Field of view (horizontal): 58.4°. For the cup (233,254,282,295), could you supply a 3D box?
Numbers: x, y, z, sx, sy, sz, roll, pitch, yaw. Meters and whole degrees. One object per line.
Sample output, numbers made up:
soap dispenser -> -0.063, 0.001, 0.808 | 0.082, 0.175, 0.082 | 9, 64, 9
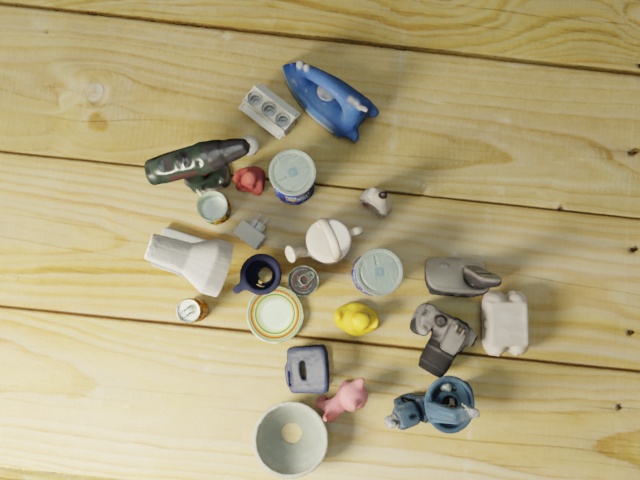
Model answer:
cup -> -0.141, 0.087, 1.296 | 0.118, 0.095, 0.092 | -33, 86, -4

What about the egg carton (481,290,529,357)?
egg carton -> 0.424, 0.191, 1.315 | 0.107, 0.069, 0.150 | -1, 85, -2

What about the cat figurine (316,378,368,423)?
cat figurine -> 0.055, 0.358, 1.266 | 0.128, 0.117, 0.067 | -36, 87, -4

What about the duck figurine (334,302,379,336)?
duck figurine -> 0.085, 0.181, 1.298 | 0.104, 0.086, 0.077 | 9, 85, -1

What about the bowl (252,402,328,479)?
bowl -> -0.065, 0.438, 1.278 | 0.167, 0.074, 0.167 | 0, 85, -1

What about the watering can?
watering can -> 0.012, 0.007, 1.257 | 0.173, 0.194, 0.101 | -42, 87, -4

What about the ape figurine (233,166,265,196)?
ape figurine -> -0.160, -0.139, 1.316 | 0.076, 0.092, 0.078 | -38, 87, -4

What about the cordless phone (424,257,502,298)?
cordless phone -> 0.314, 0.081, 1.264 | 0.147, 0.185, 0.094 | 0, 85, -1

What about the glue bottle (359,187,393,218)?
glue bottle -> 0.131, -0.090, 1.279 | 0.078, 0.173, 0.037 | 32, 85, 2

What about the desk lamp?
desk lamp -> -0.281, 0.041, 1.236 | 0.203, 0.213, 0.118 | 17, 85, 0

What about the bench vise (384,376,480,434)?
bench vise -> 0.251, 0.375, 1.219 | 0.207, 0.219, 0.121 | -34, 86, -4

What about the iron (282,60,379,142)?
iron -> 0.011, -0.345, 1.314 | 0.258, 0.141, 0.119 | 37, 85, 2

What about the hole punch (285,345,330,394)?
hole punch -> -0.028, 0.292, 1.283 | 0.101, 0.091, 0.109 | -5, 85, -2

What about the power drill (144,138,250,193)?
power drill -> -0.256, -0.163, 1.257 | 0.229, 0.208, 0.076 | -14, 85, -3

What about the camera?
camera -> 0.266, 0.232, 1.292 | 0.143, 0.101, 0.137 | 29, 85, 1
